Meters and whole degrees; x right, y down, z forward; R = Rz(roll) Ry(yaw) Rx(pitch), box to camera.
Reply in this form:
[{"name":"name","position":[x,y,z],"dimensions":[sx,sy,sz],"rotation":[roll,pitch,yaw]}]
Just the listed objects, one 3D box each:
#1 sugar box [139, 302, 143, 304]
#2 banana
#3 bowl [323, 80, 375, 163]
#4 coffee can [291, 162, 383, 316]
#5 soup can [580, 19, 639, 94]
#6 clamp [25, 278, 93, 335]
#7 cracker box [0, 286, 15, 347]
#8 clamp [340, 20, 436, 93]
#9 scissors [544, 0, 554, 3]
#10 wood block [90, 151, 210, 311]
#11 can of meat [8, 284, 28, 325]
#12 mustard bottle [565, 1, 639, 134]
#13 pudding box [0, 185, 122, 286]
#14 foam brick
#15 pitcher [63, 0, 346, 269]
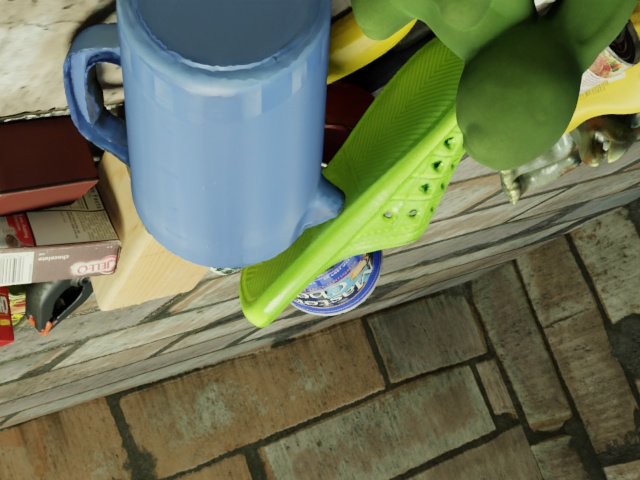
[{"name":"sugar box","position":[-0.160,0.004,1.104],"dimensions":[0.176,0.048,0.093],"rotation":[-28,141,28]},{"name":"banana","position":[0.002,-0.139,0.763],"dimensions":[0.198,0.037,0.069],"rotation":[-27,152,27]},{"name":"bowl","position":[-0.002,-0.090,0.874],"dimensions":[0.162,0.055,0.162],"rotation":[2,166,0]},{"name":"coffee can","position":[-0.006,0.001,0.906],"dimensions":[0.103,0.103,0.140],"rotation":[-22,162,5]},{"name":"soup can","position":[0.211,-0.154,0.907],"dimensions":[0.068,0.068,0.102],"rotation":[-11,165,-46]},{"name":"clamp","position":[-0.234,0.021,1.012],"dimensions":[0.171,0.039,0.120],"rotation":[-51,154,10]},{"name":"cracker box","position":[-0.395,0.075,0.901],"dimensions":[0.214,0.072,0.164],"rotation":[-12,172,12]},{"name":"clamp","position":[0.102,-0.163,0.832],"dimensions":[0.164,0.036,0.210],"rotation":[-19,174,-14]},{"name":"scissors","position":[0.215,-0.207,0.894],"dimensions":[0.096,0.016,0.201],"rotation":[-20,171,5]},{"name":"wood block","position":[-0.130,-0.019,0.861],"dimensions":[0.090,0.090,0.206],"rotation":[-13,167,-25]},{"name":"can of meat","position":[-0.316,0.048,1.072],"dimensions":[0.084,0.057,0.101],"rotation":[-29,169,27]},{"name":"mustard bottle","position":[0.220,-0.146,0.987],"dimensions":[0.192,0.096,0.058],"rotation":[-15,180,33]},{"name":"pudding box","position":[-0.214,-0.011,0.794],"dimensions":[0.113,0.090,0.039],"rotation":[-4,132,-28]},{"name":"foam brick","position":[-0.206,-0.051,0.754],"dimensions":[0.078,0.051,0.053],"rotation":[-13,169,-40]},{"name":"pitcher","position":[-0.066,-0.084,0.636],"dimensions":[0.149,0.145,0.243],"rotation":[-24,163,-12]}]
